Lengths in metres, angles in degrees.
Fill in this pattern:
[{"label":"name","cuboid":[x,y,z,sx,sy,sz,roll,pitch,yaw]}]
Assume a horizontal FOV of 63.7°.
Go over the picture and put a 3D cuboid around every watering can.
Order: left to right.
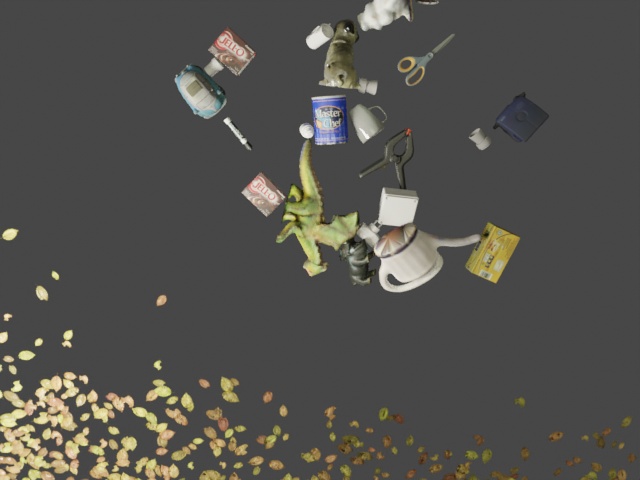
[{"label":"watering can","cuboid":[0.320,0.030,1.621,0.345,0.106,0.221,-37,119,11]}]

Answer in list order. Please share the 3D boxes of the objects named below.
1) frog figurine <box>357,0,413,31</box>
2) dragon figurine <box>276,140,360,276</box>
[{"label":"frog figurine","cuboid":[0.183,-0.676,1.486,0.159,0.121,0.140,-7,70,9]},{"label":"dragon figurine","cuboid":[0.005,-0.080,1.581,0.243,0.123,0.406,18,103,1]}]
